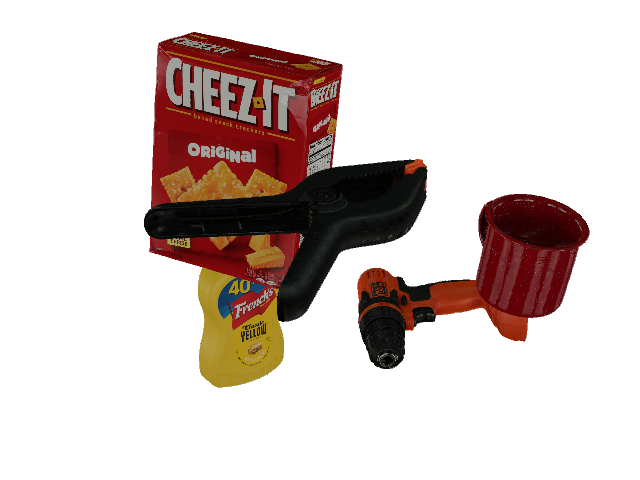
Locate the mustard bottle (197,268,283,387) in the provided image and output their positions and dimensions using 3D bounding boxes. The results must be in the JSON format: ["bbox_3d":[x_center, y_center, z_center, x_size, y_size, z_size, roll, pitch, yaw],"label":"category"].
[{"bbox_3d":[-0.084,0.058,1.138,0.096,0.192,0.058,-17,32,-32],"label":"mustard bottle"}]

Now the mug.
[{"bbox_3d":[0.181,0.010,0.975,0.093,0.081,0.117,-13,38,-28],"label":"mug"}]

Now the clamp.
[{"bbox_3d":[-0.009,-0.018,0.761,0.165,0.036,0.209,24,38,37],"label":"clamp"}]

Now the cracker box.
[{"bbox_3d":[-0.076,-0.073,1.008,0.164,0.214,0.072,16,26,22],"label":"cracker box"}]

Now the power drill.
[{"bbox_3d":[0.136,0.083,1.212,0.187,0.057,0.184,-2,28,-1],"label":"power drill"}]
